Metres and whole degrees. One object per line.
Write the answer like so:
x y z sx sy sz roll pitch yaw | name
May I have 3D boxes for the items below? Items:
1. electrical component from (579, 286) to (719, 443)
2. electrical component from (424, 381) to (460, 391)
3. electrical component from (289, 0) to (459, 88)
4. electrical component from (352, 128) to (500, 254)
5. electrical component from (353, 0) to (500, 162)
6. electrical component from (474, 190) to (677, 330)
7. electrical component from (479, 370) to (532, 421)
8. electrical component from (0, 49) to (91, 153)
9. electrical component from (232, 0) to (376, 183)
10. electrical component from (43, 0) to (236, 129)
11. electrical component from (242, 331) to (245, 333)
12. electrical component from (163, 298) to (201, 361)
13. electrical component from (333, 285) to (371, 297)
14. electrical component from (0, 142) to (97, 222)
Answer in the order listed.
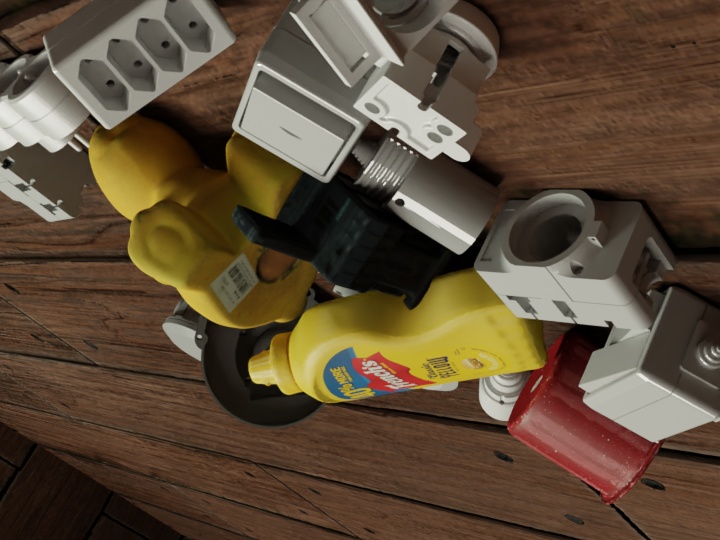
0.176 0.053 0.624 0.061 0.061 0.096 29 158 -2 | electrical component
0.043 0.050 0.789 0.080 0.051 0.080 24 158 10 | electrical component
0.005 -0.120 0.436 0.064 0.081 0.042 38 172 49 | electrical component
0.032 -0.048 0.596 0.081 0.043 0.043 31 158 -8 | electrical component
0.033 -0.089 0.487 0.066 0.055 0.048 33 158 -12 | electrical component
0.114 -0.007 0.582 0.089 0.050 0.055 4 148 45 | electrical component
0.109 0.083 0.798 0.040 0.040 0.078 22 157 16 | electrical component
-0.217 -0.107 0.745 0.138 0.052 0.074 0 145 49 | electrical component
-0.025 -0.088 0.552 0.062 0.061 0.096 30 158 -5 | electrical component
-0.120 -0.130 0.565 0.047 0.083 0.075 52 -174 -44 | electrical component
-0.082 0.059 0.947 0.077 0.065 0.047 5 167 -23 | electrical component
-0.140 0.055 1.013 0.080 0.051 0.080 24 158 10 | electrical component
0.000 0.000 0.739 0.081 0.043 0.043 28 158 1 | electrical component
-0.257 -0.083 0.847 0.089 0.050 0.056 41 154 -29 | electrical component
